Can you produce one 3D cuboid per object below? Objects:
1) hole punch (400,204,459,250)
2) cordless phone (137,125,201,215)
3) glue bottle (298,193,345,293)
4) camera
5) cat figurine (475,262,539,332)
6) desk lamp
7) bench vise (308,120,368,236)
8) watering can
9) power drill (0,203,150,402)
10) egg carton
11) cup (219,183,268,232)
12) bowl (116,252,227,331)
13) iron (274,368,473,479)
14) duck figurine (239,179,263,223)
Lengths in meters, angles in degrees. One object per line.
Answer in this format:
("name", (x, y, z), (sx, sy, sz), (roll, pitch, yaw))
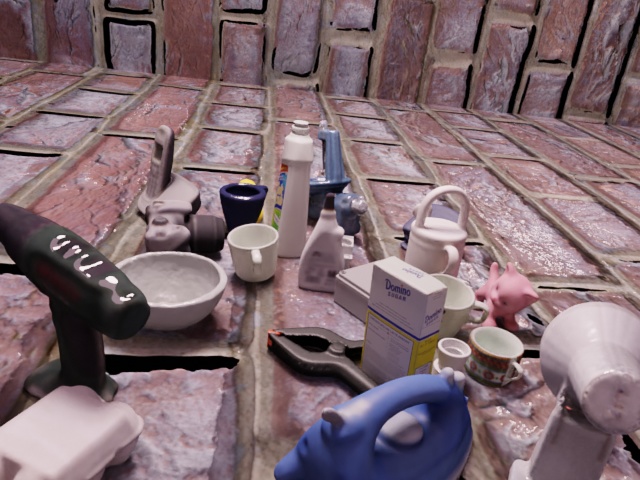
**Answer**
("hole punch", (0.232, -0.016, 1.167), (0.108, 0.091, 0.101), (28, 31, 37))
("cordless phone", (-0.295, -0.124, 1.130), (0.094, 0.185, 0.147), (-16, 33, -42))
("glue bottle", (0.009, 0.003, 0.955), (0.078, 0.173, 0.037), (8, 24, 2))
("camera", (-0.236, -0.013, 1.006), (0.137, 0.101, 0.143), (0, 25, -17))
("cat figurine", (0.301, 0.084, 0.933), (0.067, 0.118, 0.127), (4, 24, -7))
("desk lamp", (0.269, 0.188, 0.576), (0.117, 0.213, 0.204), (16, 25, 18))
("bench vise", (0.037, -0.128, 1.198), (0.206, 0.220, 0.122), (23, 28, 31))
("watering can", (0.203, -0.008, 1.013), (0.101, 0.194, 0.172), (-9, 29, -32))
("power drill", (-0.289, 0.083, 0.646), (0.228, 0.208, 0.076), (19, 27, 25))
("egg carton", (-0.252, 0.206, 0.555), (0.107, 0.069, 0.150), (16, 25, 18))
("cup", (-0.148, -0.060, 1.145), (0.091, 0.095, 0.118), (22, 28, 29))
("bowl", (-0.220, 0.083, 0.830), (0.167, 0.075, 0.167), (7, 24, -3))
("iron", (0.086, 0.194, 0.595), (0.259, 0.141, 0.118), (-12, 30, -36))
("duck figurine", (-0.157, -0.088, 1.215), (0.078, 0.086, 0.104), (1, 25, -15))
